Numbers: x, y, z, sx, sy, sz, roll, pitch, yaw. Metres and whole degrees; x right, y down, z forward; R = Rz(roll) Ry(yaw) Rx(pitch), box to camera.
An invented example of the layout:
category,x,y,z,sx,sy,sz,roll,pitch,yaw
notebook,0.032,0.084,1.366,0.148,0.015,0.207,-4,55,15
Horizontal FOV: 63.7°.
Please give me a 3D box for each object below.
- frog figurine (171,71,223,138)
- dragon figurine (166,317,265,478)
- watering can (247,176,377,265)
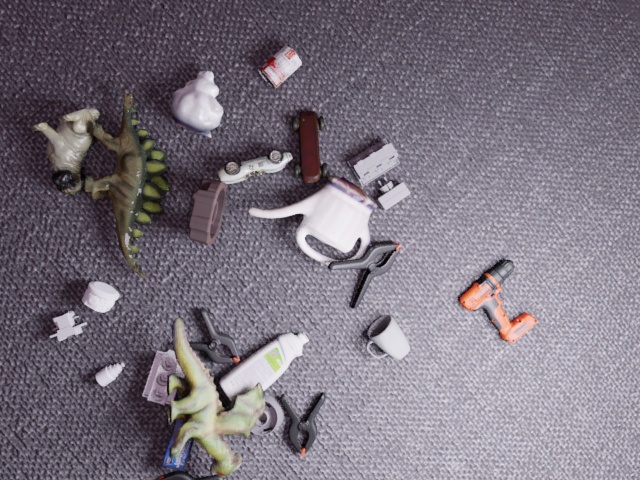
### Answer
category,x,y,z,sx,sy,sz,roll,pitch,yaw
frog figurine,-0.310,-0.360,1.332,0.138,0.123,0.158,27,101,15
dragon figurine,-0.258,0.400,1.285,0.243,0.122,0.410,3,91,-17
watering can,0.004,-0.067,1.340,0.345,0.105,0.224,30,90,-22
